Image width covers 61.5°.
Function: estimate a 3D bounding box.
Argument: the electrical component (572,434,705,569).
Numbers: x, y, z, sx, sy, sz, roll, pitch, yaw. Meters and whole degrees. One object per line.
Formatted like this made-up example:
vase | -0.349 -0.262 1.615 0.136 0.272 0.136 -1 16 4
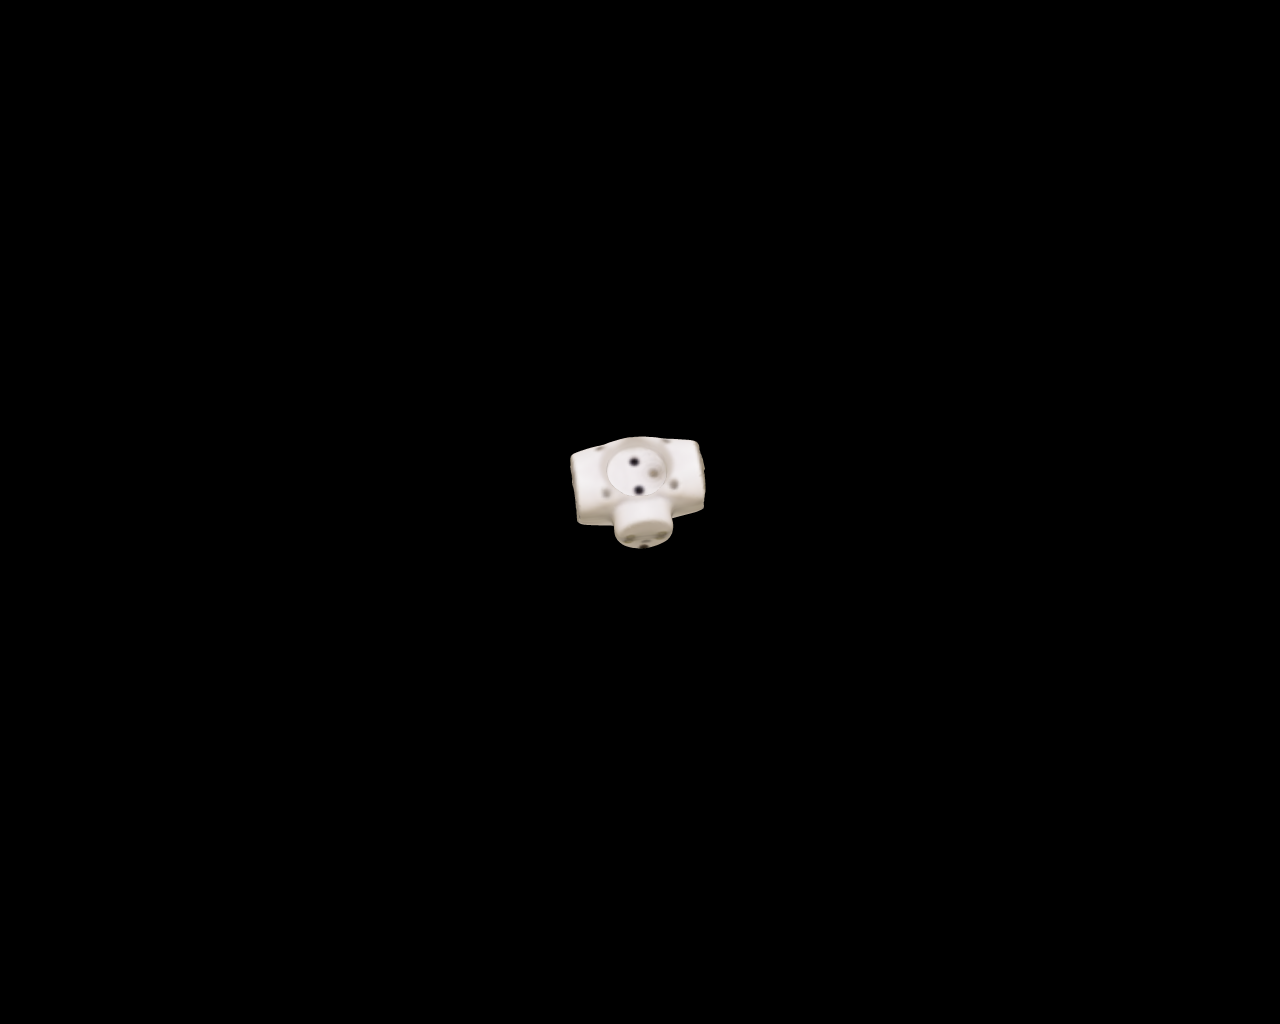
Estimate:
electrical component | 0.001 -0.003 0.650 0.077 0.079 0.044 -6 -27 -3
